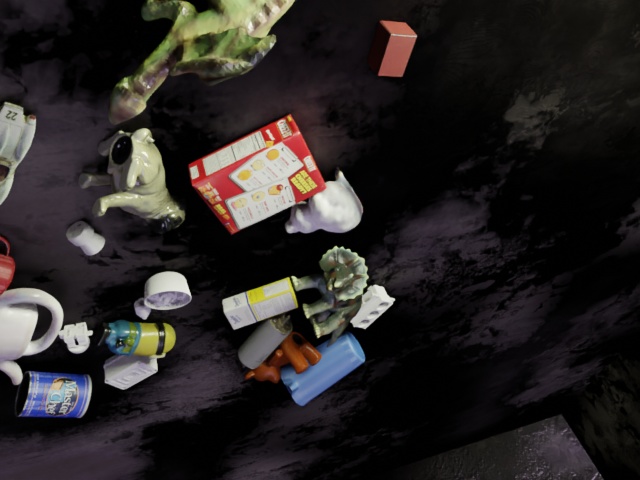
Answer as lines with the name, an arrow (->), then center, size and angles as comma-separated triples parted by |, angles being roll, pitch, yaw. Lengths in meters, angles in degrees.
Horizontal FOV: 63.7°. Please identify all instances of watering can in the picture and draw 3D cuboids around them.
watering can -> -0.664, 0.203, 1.042 | 0.223, 0.106, 0.342 | 16, 129, -36

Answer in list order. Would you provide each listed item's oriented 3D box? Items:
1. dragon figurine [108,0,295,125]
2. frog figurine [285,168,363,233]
dragon figurine -> -0.110, -0.274, 0.682 | 0.409, 0.248, 0.120 | -26, 135, 6
frog figurine -> 0.003, -0.054, 1.075 | 0.160, 0.124, 0.135 | -34, 160, -5
